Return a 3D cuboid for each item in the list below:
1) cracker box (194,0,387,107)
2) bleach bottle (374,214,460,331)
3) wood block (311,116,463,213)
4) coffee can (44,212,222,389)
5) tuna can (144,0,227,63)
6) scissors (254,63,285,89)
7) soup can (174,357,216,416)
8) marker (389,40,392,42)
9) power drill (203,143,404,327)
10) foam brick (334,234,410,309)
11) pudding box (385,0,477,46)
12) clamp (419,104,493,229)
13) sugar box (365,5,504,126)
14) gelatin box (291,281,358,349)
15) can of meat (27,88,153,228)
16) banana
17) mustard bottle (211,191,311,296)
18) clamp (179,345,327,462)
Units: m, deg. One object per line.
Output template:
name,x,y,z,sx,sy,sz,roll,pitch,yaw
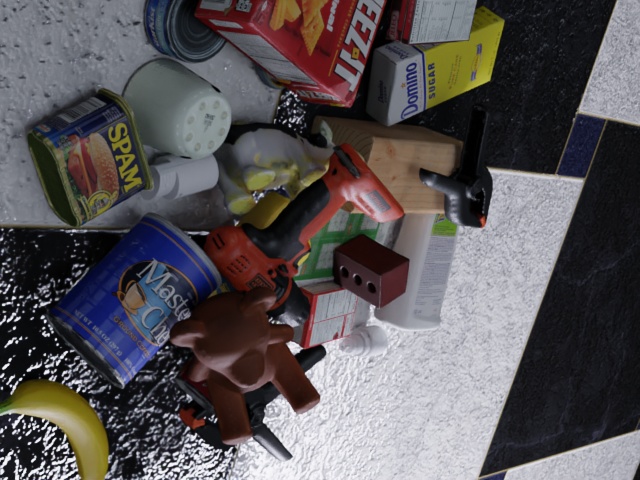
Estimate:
cracker box,-0.014,-0.243,1.033,0.213,0.072,0.164,29,78,-59
bleach bottle,0.146,-0.007,1.409,0.102,0.068,0.251,1,108,-52
wood block,0.082,-0.086,1.261,0.205,0.091,0.090,-2,113,-49
coffee can,-0.179,0.057,1.031,0.140,0.103,0.102,-47,140,-19
tuna can,-0.120,-0.209,0.996,0.085,0.034,0.086,-27,130,-38
scissors,-0.048,-0.246,1.074,0.096,0.016,0.202,-40,137,-29
soup can,-0.105,0.138,1.194,0.102,0.069,0.068,-49,141,-17
marker,0.122,-0.240,1.274,0.120,0.020,0.020,-6,116,-48
power drill,-0.007,0.001,1.097,0.187,0.057,0.184,-40,143,3
foam brick,0.062,0.038,1.300,0.051,0.078,0.053,-29,134,-37
pudding box,0.125,-0.260,1.158,0.113,0.039,0.090,-12,122,-42
clamp,0.177,-0.079,1.268,0.120,0.039,0.171,-49,147,-8
sugar box,0.136,-0.206,1.263,0.176,0.048,0.093,-29,144,-30
gelatin box,0.006,0.090,1.328,0.089,0.030,0.073,-11,118,-46
can of meat,-0.207,-0.072,0.959,0.083,0.058,0.102,-34,134,-28
banana,-0.257,0.191,1.078,0.069,0.037,0.197,-37,138,-4
mustard bottle,-0.095,0.038,1.155,0.191,0.058,0.096,-42,142,-25
clamp,-0.083,0.214,1.291,0.209,0.036,0.165,-8,117,-45
